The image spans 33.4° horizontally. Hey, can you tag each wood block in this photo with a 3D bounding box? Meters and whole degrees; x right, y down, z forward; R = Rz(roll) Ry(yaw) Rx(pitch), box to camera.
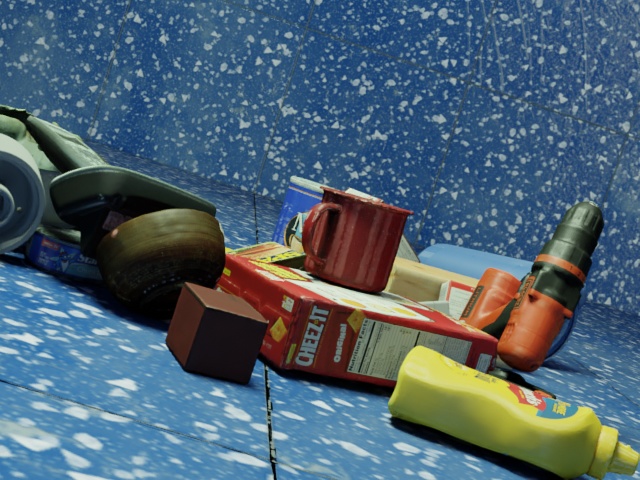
[{"bbox_3d":[0.141,0.083,1.277,0.205,0.090,0.091,16,6,-28],"label":"wood block"}]

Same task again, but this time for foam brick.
[{"bbox_3d":[-0.080,0.071,0.817,0.053,0.051,0.078,17,5,-21],"label":"foam brick"}]

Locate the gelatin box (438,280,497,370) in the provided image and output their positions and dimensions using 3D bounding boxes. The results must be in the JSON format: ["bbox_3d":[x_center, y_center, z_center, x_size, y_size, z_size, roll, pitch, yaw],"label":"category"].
[{"bbox_3d":[0.166,0.098,1.199,0.073,0.089,0.030,16,-15,-11],"label":"gelatin box"}]

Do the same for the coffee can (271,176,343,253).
[{"bbox_3d":[-0.009,0.002,1.339,0.103,0.140,0.103,18,5,-2],"label":"coffee can"}]

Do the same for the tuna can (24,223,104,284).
[{"bbox_3d":[-0.234,0.013,1.008,0.086,0.034,0.086,18,5,-2],"label":"tuna can"}]

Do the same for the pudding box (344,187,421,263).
[{"bbox_3d":[0.075,-0.010,1.417,0.113,0.039,0.090,54,-15,-29],"label":"pudding box"}]

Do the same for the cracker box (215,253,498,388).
[{"bbox_3d":[0.027,0.082,0.977,0.213,0.072,0.164,14,5,-30],"label":"cracker box"}]

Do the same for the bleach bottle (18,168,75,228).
[{"bbox_3d":[-0.258,-0.039,1.086,0.250,0.068,0.103,6,-3,-39],"label":"bleach bottle"}]

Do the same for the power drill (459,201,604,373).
[{"bbox_3d":[0.212,0.054,1.102,0.057,0.184,0.188,32,-15,-4],"label":"power drill"}]

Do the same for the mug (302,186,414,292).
[{"bbox_3d":[0.026,-0.001,0.997,0.093,0.081,0.117,19,5,39],"label":"mug"}]

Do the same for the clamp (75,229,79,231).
[{"bbox_3d":[-0.156,0.026,1.132,0.209,0.036,0.165,11,9,-32],"label":"clamp"}]

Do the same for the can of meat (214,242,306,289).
[{"bbox_3d":[-0.060,0.040,1.079,0.101,0.057,0.084,-12,16,-26],"label":"can of meat"}]

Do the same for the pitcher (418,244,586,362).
[{"bbox_3d":[0.242,0.076,1.498,0.149,0.145,0.243,35,-8,-32],"label":"pitcher"}]

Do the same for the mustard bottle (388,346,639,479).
[{"bbox_3d":[0.153,0.142,0.835,0.192,0.058,0.096,19,4,12],"label":"mustard bottle"}]

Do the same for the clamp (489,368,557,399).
[{"bbox_3d":[0.166,0.140,1.030,0.120,0.039,0.171,11,-1,-8],"label":"clamp"}]

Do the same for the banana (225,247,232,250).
[{"bbox_3d":[-0.151,0.016,1.273,0.197,0.037,0.070,16,6,-25],"label":"banana"}]
